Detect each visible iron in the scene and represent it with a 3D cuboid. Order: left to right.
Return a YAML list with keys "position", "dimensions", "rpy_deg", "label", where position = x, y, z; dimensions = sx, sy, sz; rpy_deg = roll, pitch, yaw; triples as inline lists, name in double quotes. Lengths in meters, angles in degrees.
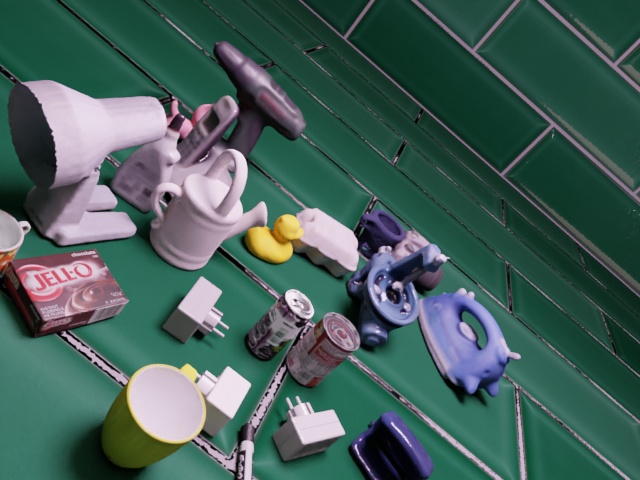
- position: [0.298, 0.185, 1.173]
  dimensions: [0.119, 0.141, 0.257]
  rpy_deg: [17, 36, -39]
  label: "iron"

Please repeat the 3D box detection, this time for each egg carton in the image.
- position: [0.010, 0.004, 1.138]
  dimensions: [0.151, 0.069, 0.107]
  rpy_deg: [31, 29, -19]
  label: "egg carton"

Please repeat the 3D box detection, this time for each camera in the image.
- position: [0.217, 0.056, 1.296]
  dimensions: [0.137, 0.100, 0.143]
  rpy_deg: [38, 28, -8]
  label: "camera"

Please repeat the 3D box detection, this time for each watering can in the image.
- position: [-0.161, -0.053, 0.864]
  dimensions: [0.173, 0.193, 0.100]
  rpy_deg: [-2, 50, -53]
  label: "watering can"

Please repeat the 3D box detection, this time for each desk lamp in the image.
- position: [-0.300, -0.100, 0.731]
  dimensions: [0.117, 0.213, 0.204]
  rpy_deg: [51, 29, 17]
  label: "desk lamp"

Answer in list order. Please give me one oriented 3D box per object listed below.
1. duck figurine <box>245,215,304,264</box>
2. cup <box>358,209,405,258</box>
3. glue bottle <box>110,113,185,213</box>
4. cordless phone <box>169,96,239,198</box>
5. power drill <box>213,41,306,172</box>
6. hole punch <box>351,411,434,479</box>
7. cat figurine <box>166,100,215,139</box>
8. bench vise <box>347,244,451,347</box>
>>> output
- position: [-0.076, -0.011, 1.030]
  dimensions: [0.105, 0.086, 0.077]
  rpy_deg: [14, 38, -42]
  label: "duck figurine"
- position: [0.117, -0.010, 1.267]
  dimensions: [0.118, 0.094, 0.091]
  rpy_deg: [21, 34, -35]
  label: "cup"
- position: [-0.250, -0.124, 0.874]
  dimensions: [0.078, 0.173, 0.037]
  rpy_deg: [37, 28, -9]
  label: "glue bottle"
- position: [-0.186, -0.142, 0.969]
  dimensions: [0.094, 0.185, 0.147]
  rpy_deg: [2, 47, -51]
  label: "cordless phone"
- position: [-0.154, -0.246, 1.134]
  dimensions: [0.230, 0.208, 0.075]
  rpy_deg: [31, 29, -20]
  label: "power drill"
- position: [0.115, 0.299, 0.828]
  dimensions: [0.108, 0.091, 0.101]
  rpy_deg: [52, 29, 19]
  label: "hole punch"
- position: [-0.238, -0.227, 1.096]
  dimensions: [0.128, 0.117, 0.067]
  rpy_deg: [16, 37, -40]
  label: "cat figurine"
- position: [0.134, 0.062, 1.052]
  dimensions: [0.122, 0.219, 0.207]
  rpy_deg: [20, 34, -35]
  label: "bench vise"
